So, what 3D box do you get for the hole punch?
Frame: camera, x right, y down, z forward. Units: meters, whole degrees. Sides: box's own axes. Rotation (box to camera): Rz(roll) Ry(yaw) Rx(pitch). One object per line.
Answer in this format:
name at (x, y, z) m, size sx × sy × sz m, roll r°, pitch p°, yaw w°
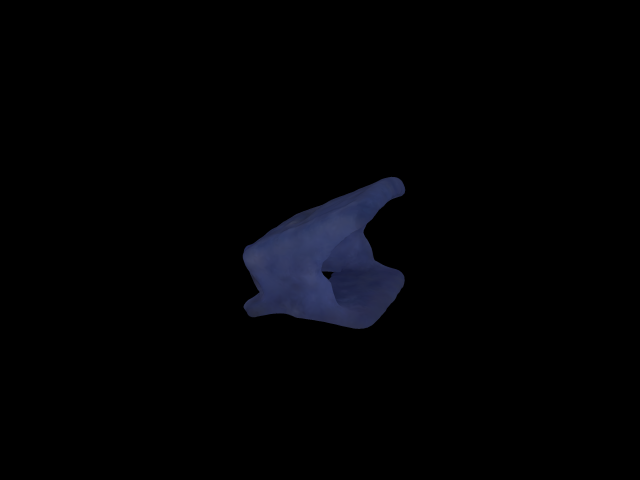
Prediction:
hole punch at (0.004, 0.001, 0.400) m, size 0.100 × 0.091 × 0.109 m, roll 7°, pitch 19°, yaw 21°
